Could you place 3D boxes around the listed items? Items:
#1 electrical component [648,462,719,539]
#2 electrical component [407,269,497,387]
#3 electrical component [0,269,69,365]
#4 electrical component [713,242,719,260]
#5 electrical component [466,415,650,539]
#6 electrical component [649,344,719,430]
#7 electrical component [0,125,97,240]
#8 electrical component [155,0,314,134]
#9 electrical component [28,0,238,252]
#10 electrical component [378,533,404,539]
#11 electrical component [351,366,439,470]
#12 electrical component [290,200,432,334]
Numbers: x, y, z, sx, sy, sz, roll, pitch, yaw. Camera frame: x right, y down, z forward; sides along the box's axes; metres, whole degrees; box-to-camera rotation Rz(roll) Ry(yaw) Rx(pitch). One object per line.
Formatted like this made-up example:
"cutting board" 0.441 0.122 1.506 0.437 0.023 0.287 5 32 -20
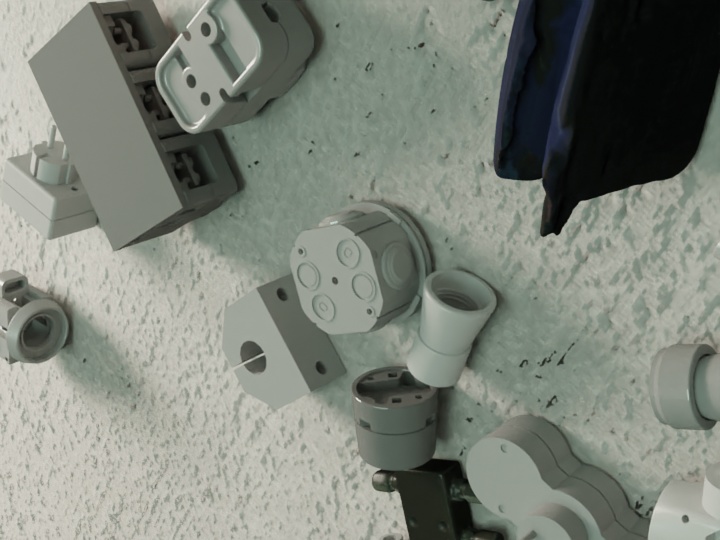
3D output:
"electrical component" 0.196 0.126 0.557 0.077 0.043 0.079 15 115 35
"electrical component" 0.052 0.038 0.648 0.044 0.044 0.065 35 130 25
"electrical component" -0.288 0.046 0.920 0.057 0.058 0.078 23 119 35
"electrical component" 0.199 0.004 0.512 0.062 0.043 0.043 40 127 24
"electrical component" 0.115 0.149 0.613 0.138 0.074 0.052 43 128 20
"electrical component" 0.181 0.059 0.545 0.055 0.045 0.045 -4 103 41
"electrical component" -0.240 -0.076 0.843 0.066 0.047 0.076 37 125 24
"electrical component" -0.076 -0.133 0.679 0.095 0.059 0.053 -39 80 41
"electrical component" -0.157 -0.102 0.755 0.089 0.062 0.150 -26 89 42
"electrical component" 0.026 0.210 0.729 0.043 0.043 0.062 -3 102 40
"electrical component" 0.023 0.094 0.683 0.055 0.055 0.047 14 118 36
"electrical component" 0.000 0.000 0.669 0.080 0.051 0.080 15 114 35
